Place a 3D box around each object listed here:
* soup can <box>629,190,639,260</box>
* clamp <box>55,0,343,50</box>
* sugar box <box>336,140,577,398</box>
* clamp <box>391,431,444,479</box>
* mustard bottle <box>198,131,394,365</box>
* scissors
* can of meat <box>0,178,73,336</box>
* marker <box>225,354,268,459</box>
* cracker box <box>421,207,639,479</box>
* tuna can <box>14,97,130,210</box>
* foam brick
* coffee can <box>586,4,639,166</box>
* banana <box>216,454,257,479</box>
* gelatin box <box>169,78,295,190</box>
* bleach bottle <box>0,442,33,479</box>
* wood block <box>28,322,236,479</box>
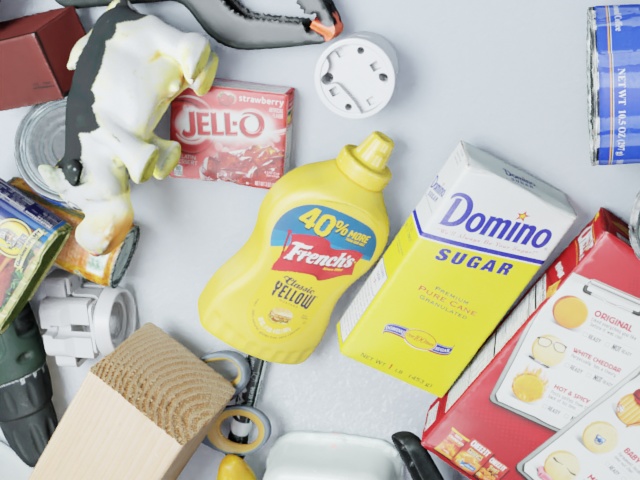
[{"bbox_3d":[0.264,-0.006,0.699,0.102,0.068,0.069,10,116,-28],"label":"soup can"},{"bbox_3d":[-0.075,-0.203,0.735,0.210,0.036,0.165,24,114,6],"label":"clamp"},{"bbox_3d":[0.095,0.025,0.771,0.093,0.048,0.176,24,117,-16],"label":"sugar box"},{"bbox_3d":[0.096,0.215,0.827,0.171,0.039,0.120,17,101,-30],"label":"clamp"},{"bbox_3d":[-0.005,0.001,0.781,0.096,0.058,0.192,25,114,-22],"label":"mustard bottle"},{"bbox_3d":[-0.117,0.164,0.881,0.096,0.016,0.202,49,118,2],"label":"scissors"},{"bbox_3d":[-0.242,0.007,0.777,0.084,0.057,0.102,34,106,-3],"label":"can of meat"},{"bbox_3d":[-0.059,0.129,0.866,0.020,0.020,0.121,16,113,5],"label":"marker"},{"bbox_3d":[0.202,0.108,0.776,0.164,0.072,0.214,35,112,-3],"label":"cracker box"},{"bbox_3d":[-0.181,-0.067,0.791,0.086,0.034,0.086,0,84,-1],"label":"tuna can"},{"bbox_3d":[-0.211,-0.130,0.771,0.078,0.051,0.053,-4,121,28],"label":"foam brick"},{"bbox_3d":[0.241,-0.100,0.671,0.140,0.102,0.103,-2,110,13],"label":"coffee can"},{"bbox_3d":[-0.087,0.255,0.897,0.037,0.069,0.198,50,122,38],"label":"banana"},{"bbox_3d":[-0.066,-0.079,0.783,0.089,0.030,0.073,8,112,9],"label":"gelatin box"},{"bbox_3d":[-0.348,0.284,0.964,0.102,0.068,0.251,45,115,-7],"label":"bleach bottle"},{"bbox_3d":[-0.163,0.178,0.844,0.091,0.090,0.206,37,120,6],"label":"wood block"}]
